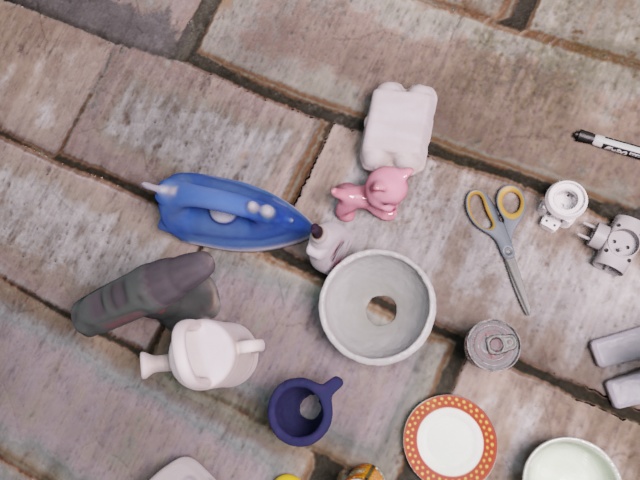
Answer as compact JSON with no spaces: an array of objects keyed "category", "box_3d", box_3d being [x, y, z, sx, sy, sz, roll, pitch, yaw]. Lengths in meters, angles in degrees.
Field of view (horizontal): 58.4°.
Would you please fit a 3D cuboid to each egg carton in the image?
[{"category":"egg carton","box_3d":[0.121,-0.173,0.892,0.107,0.069,0.150,9,80,13]}]

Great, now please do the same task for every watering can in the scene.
[{"category":"watering can","box_3d":[-0.169,0.166,0.814,0.173,0.194,0.101,-33,74,3]}]

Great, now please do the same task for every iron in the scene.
[{"category":"iron","box_3d":[-0.138,-0.049,0.879,0.257,0.141,0.119,9,81,13]}]

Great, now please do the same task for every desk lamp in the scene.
[{"category":"desk lamp","box_3d":[0.466,0.142,0.687,0.203,0.214,0.118,-19,76,7]}]

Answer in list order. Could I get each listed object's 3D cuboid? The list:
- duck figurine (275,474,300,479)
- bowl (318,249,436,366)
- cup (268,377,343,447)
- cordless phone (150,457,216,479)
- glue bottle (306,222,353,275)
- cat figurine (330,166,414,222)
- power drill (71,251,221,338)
[{"category":"duck figurine","box_3d":[-0.061,0.390,0.804,0.077,0.086,0.105,19,83,14]},{"category":"bowl","box_3d":[0.085,0.100,0.841,0.167,0.075,0.167,-2,78,11]},{"category":"cup","box_3d":[-0.010,0.234,0.821,0.118,0.095,0.091,-40,74,1]},{"category":"cordless phone","box_3d":[-0.195,0.383,0.779,0.147,0.185,0.094,39,88,16]},{"category":"glue bottle","box_3d":[0.008,0.003,0.824,0.037,0.173,0.078,26,85,15]},{"category":"cat figurine","box_3d":[0.077,-0.072,0.855,0.127,0.118,0.067,-3,78,10]},{"category":"power drill","box_3d":[-0.226,0.081,0.835,0.229,0.208,0.075,-22,75,6]}]
